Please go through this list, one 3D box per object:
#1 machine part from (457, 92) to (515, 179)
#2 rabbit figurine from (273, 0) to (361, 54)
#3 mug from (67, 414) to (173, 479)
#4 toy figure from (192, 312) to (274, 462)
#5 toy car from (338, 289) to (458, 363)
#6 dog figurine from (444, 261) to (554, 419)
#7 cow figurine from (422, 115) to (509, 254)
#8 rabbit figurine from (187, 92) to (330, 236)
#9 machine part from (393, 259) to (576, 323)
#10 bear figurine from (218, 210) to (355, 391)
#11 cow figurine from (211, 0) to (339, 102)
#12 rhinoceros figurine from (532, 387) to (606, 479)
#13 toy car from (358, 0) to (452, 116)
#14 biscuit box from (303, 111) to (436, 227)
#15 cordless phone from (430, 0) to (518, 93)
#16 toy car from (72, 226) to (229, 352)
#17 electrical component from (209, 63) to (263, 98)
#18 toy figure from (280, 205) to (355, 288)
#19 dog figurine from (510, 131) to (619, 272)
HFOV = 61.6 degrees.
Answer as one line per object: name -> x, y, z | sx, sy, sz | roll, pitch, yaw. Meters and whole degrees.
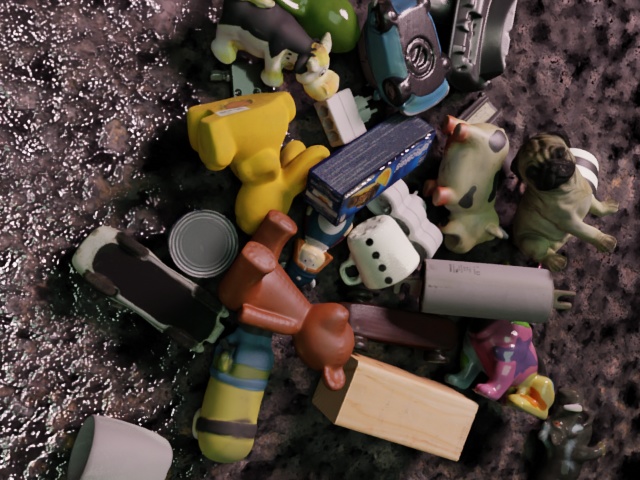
machine part -> 0.267, -0.153, 0.828 | 0.138, 0.039, 0.084 | 47, 70, -15
rabbit figurine -> 0.000, -0.321, 0.670 | 0.159, 0.121, 0.170 | -7, 94, -14
mug -> -0.240, 0.274, 0.649 | 0.107, 0.081, 0.109 | 21, 82, -30
toy figure -> -0.107, 0.188, 0.685 | 0.082, 0.089, 0.180 | 20, 86, -15
toy car -> 0.111, 0.126, 0.781 | 0.202, 0.053, 0.089 | 11, 75, -20
dog figurine -> 0.294, 0.142, 0.823 | 0.191, 0.108, 0.219 | 23, 83, -17
cow figurine -> 0.222, -0.073, 0.785 | 0.127, 0.085, 0.194 | 8, 109, -9
rabbit figurine -> -0.077, -0.093, 0.680 | 0.162, 0.122, 0.173 | -20, 115, -27
machine part -> 0.224, 0.069, 0.741 | 0.243, 0.079, 0.079 | 6, 92, 6
bear figurine -> -0.023, 0.079, 0.652 | 0.196, 0.120, 0.132 | 35, 124, -2
cow figurine -> -0.044, -0.239, 0.650 | 0.167, 0.098, 0.068 | 25, 58, -6
rhinoceros figurine -> 0.408, 0.343, 0.903 | 0.112, 0.073, 0.190 | 12, 92, -10
toy car -> 0.099, -0.248, 0.720 | 0.109, 0.103, 0.161 | -35, 115, -26
biscuit box -> 0.070, -0.100, 0.706 | 0.063, 0.059, 0.203 | 40, 56, 20
cordless phone -> 0.174, -0.300, 0.770 | 0.184, 0.089, 0.146 | 9, 92, -9
toy car -> -0.203, 0.062, 0.659 | 0.201, 0.056, 0.073 | 40, 74, -20
electrical component -> -0.096, -0.196, 0.696 | 0.094, 0.021, 0.063 | -5, 96, -21
toy figure -> -0.003, -0.003, 0.729 | 0.064, 0.057, 0.154 | 26, 85, 18
dog figurine -> 0.314, -0.060, 0.780 | 0.190, 0.172, 0.121 | 40, 42, -20
